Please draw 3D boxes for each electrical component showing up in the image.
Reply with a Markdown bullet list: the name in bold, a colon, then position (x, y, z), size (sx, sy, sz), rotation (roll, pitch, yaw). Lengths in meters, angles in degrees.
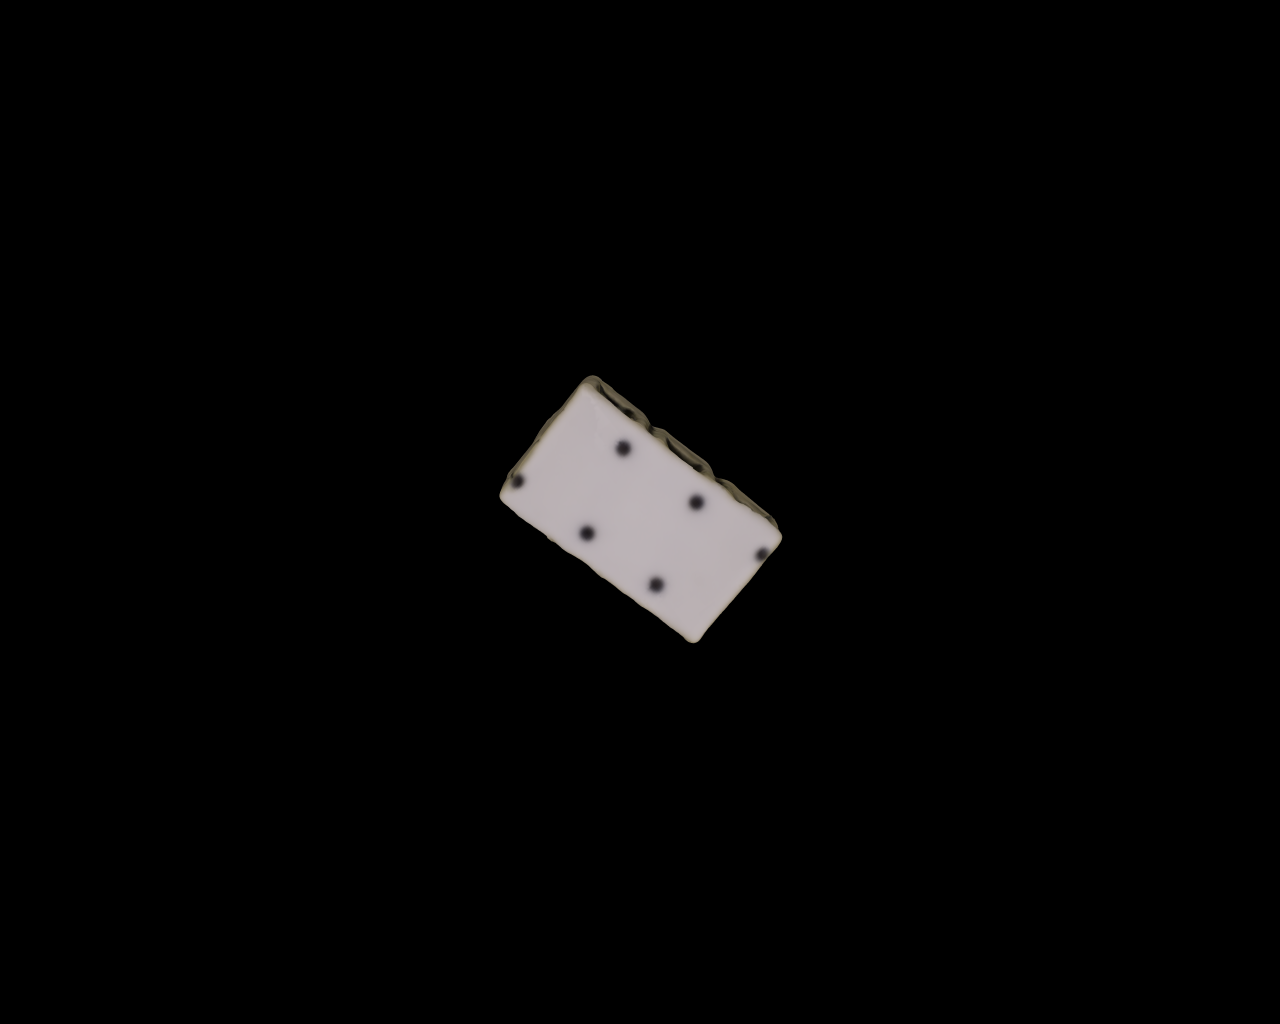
- **electrical component**: position (0.001, -0.003, 0.650), size (0.150, 0.089, 0.062), rotation (38, 9, -7)
